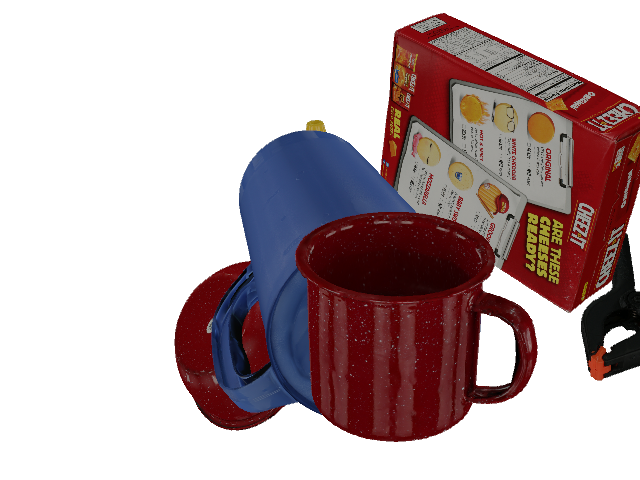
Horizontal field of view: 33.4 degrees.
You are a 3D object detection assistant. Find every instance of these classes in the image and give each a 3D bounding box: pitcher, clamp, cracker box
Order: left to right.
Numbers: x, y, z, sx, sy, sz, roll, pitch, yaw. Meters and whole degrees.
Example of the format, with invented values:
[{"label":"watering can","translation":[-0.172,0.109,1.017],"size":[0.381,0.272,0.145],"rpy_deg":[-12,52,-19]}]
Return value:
[{"label":"pitcher","translation":[0.002,0.014,0.742],"size":[0.149,0.145,0.243],"rpy_deg":[6,22,-15]},{"label":"cracker box","translation":[0.150,-0.068,0.866],"size":[0.072,0.164,0.214],"rpy_deg":[-29,49,-35]},{"label":"clamp","translation":[0.287,0.058,0.987],"size":[0.171,0.039,0.120],"rpy_deg":[-35,40,-26]}]

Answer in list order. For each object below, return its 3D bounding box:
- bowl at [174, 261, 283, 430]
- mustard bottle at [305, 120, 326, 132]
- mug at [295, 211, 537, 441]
[{"label":"bowl","translation":[-0.076,0.080,0.929],"size":[0.162,0.162,0.055],"rpy_deg":[0,-21,44]},{"label":"mustard bottle","translation":[0.001,-0.040,1.183],"size":[0.096,0.192,0.058],"rpy_deg":[-9,25,-10]},{"label":"mug","translation":[0.046,0.044,0.508],"size":[0.117,0.081,0.093],"rpy_deg":[11,28,24]}]
